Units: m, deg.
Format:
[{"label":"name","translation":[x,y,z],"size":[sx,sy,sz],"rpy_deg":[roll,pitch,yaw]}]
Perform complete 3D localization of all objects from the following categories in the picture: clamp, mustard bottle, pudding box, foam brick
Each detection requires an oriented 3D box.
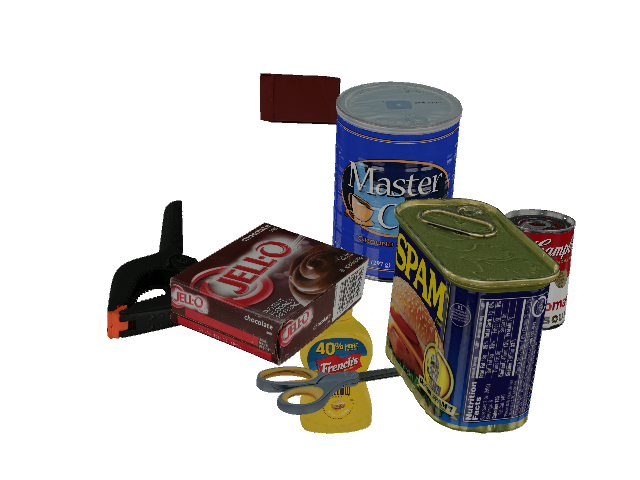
[{"label":"clamp","translation":[-0.136,0.027,1.009],"size":[0.165,0.036,0.209],"rpy_deg":[25,37,29]},{"label":"mustard bottle","translation":[0.021,0.158,1.411],"size":[0.096,0.192,0.058],"rpy_deg":[-1,16,-5]},{"label":"pudding box","translation":[-0.033,0.033,0.724],"size":[0.090,0.039,0.113],"rpy_deg":[20,29,26]},{"label":"foam brick","translation":[-0.023,-0.154,1.160],"size":[0.078,0.051,0.053],"rpy_deg":[0,11,-18]}]

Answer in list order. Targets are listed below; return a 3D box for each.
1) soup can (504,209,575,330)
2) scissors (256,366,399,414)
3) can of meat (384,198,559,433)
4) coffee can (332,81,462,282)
[{"label":"soup can","translation":[0.206,0.028,1.030],"size":[0.068,0.102,0.068],"rpy_deg":[1,18,-1]},{"label":"scissors","translation":[0.029,0.166,1.205],"size":[0.201,0.016,0.096],"rpy_deg":[1,24,-8]},{"label":"can of meat","translation":[0.071,0.036,0.534],"size":[0.057,0.084,0.102],"rpy_deg":[-3,24,-16]},{"label":"coffee can","translation":[0.062,-0.050,0.897],"size":[0.103,0.140,0.103],"rpy_deg":[1,28,-1]}]
